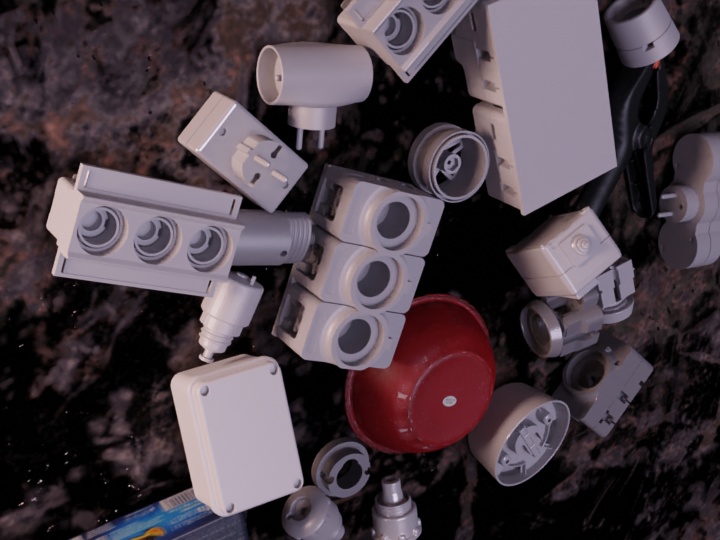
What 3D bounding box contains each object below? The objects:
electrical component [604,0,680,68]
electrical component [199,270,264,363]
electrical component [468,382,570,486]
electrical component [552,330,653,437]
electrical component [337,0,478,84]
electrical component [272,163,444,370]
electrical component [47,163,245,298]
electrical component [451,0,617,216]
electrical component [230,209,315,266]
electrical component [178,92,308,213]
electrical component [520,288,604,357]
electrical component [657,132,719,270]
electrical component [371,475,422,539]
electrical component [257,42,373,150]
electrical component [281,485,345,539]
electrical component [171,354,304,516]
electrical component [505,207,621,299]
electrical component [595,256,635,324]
[{"bbox_3d":[0.248,-0.215,0.952,0.055,0.055,0.047,-44,123,-10],"label":"electrical component"},{"bbox_3d":[-0.105,0.035,0.838,0.040,0.040,0.078,18,100,-37],"label":"electrical component"},{"bbox_3d":[0.156,0.160,1.044,0.099,0.064,0.099,-13,116,-28],"label":"electrical component"},{"bbox_3d":[0.243,0.113,1.089,0.056,0.050,0.089,37,88,-38],"label":"electrical component"},{"bbox_3d":[0.044,-0.215,0.814,0.121,0.063,0.079,-50,127,-5],"label":"electrical component"},{"bbox_3d":[0.000,0.000,0.878,0.089,0.062,0.150,10,104,-35],"label":"electrical component"},{"bbox_3d":[-0.154,-0.030,0.765,0.121,0.063,0.078,10,104,-35],"label":"electrical component"},{"bbox_3d":[0.147,-0.156,0.907,0.105,0.060,0.186,-27,122,-21],"label":"electrical component"},{"bbox_3d":[-0.072,-0.025,0.832,0.081,0.043,0.043,-1,110,-33],"label":"electrical component"},{"bbox_3d":[-0.077,-0.081,0.785,0.083,0.076,0.047,40,86,-37],"label":"electrical component"},{"bbox_3d":[0.190,0.050,1.022,0.057,0.058,0.078,-19,140,-21],"label":"electrical component"},{"bbox_3d":[0.322,-0.067,1.063,0.074,0.052,0.138,-8,114,-30],"label":"electrical component"},{"bbox_3d":[0.032,0.223,1.005,0.048,0.048,0.062,-16,111,-27],"label":"electrical component"},{"bbox_3d":[-0.036,-0.129,0.811,0.077,0.044,0.079,-7,113,-30],"label":"electrical component"},{"bbox_3d":[-0.037,0.224,0.962,0.048,0.048,0.062,-50,135,-5],"label":"electrical component"},{"bbox_3d":[-0.096,0.129,0.853,0.078,0.057,0.113,-15,98,-28],"label":"electrical component"},{"bbox_3d":[0.186,-0.012,0.963,0.062,0.096,0.061,-38,98,-14],"label":"electrical component"},{"bbox_3d":[0.241,0.019,1.052,0.066,0.048,0.055,-25,114,-22],"label":"electrical component"}]
